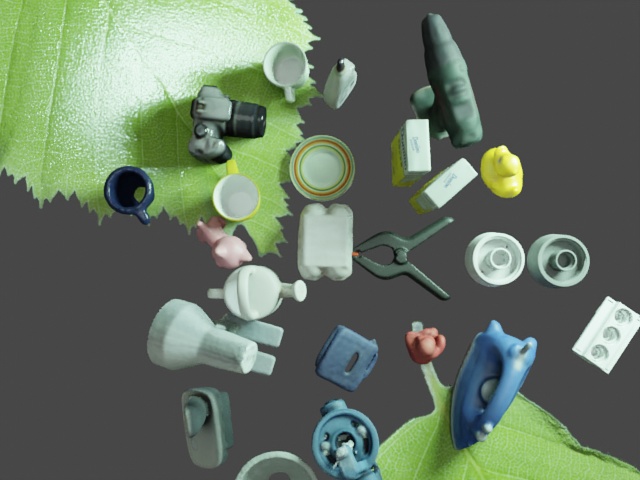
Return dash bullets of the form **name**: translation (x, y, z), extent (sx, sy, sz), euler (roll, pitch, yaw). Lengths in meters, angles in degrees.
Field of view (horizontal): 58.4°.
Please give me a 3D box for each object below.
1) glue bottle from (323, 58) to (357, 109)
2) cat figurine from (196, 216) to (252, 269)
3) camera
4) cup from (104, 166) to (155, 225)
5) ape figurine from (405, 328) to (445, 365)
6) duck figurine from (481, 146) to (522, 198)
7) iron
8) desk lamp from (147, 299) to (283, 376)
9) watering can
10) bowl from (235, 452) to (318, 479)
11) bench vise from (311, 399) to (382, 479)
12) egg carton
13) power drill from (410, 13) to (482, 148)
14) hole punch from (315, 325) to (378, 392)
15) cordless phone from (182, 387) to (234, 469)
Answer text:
- **glue bottle**: translation (0.039, -0.305, 1.075), extent (0.037, 0.173, 0.078), euler (36, 88, 3)
- **cat figurine**: translation (-0.186, 0.009, 1.086), extent (0.128, 0.117, 0.067), euler (45, 88, 3)
- **camera**: translation (-0.177, -0.222, 1.108), extent (0.137, 0.101, 0.143), euler (7, 87, 1)
- **cup**: translation (-0.349, -0.079, 1.104), extent (0.091, 0.095, 0.118), euler (-30, 87, -1)
- **ape figurine**: translation (0.198, 0.200, 1.083), extent (0.078, 0.092, 0.076), euler (25, 87, 2)
- **duck figurine**: translation (0.359, -0.134, 1.105), extent (0.077, 0.086, 0.104), euler (-23, 86, -1)
- **iron**: translation (0.318, 0.286, 1.052), extent (0.118, 0.141, 0.258), euler (24, 87, 2)
- **desk lamp**: translation (-0.181, 0.183, 1.027), extent (0.203, 0.213, 0.118), euler (14, 87, 2)
- **watering can**: translation (-0.116, 0.093, 1.042), extent (0.173, 0.194, 0.101), euler (-24, 86, -1)
- **bowl**: translation (-0.078, 0.474, 1.078), extent (0.167, 0.074, 0.167), euler (0, 86, 1)
- **bench vise**: translation (0.069, 0.392, 1.009), extent (0.121, 0.219, 0.207), euler (-42, 87, -2)
- **egg carton**: translation (0.010, 0.004, 1.108), extent (0.107, 0.069, 0.150), euler (1, 86, 1)
- **power drill**: translation (0.224, -0.271, 1.053), extent (0.075, 0.208, 0.230), euler (-21, 86, 0)
- **hole punch**: translation (0.053, 0.224, 1.084), extent (0.101, 0.091, 0.109), euler (30, 87, 2)
- **cordless phone**: translation (-0.218, 0.349, 1.032), extent (0.094, 0.185, 0.148), euler (-12, 86, 0)
